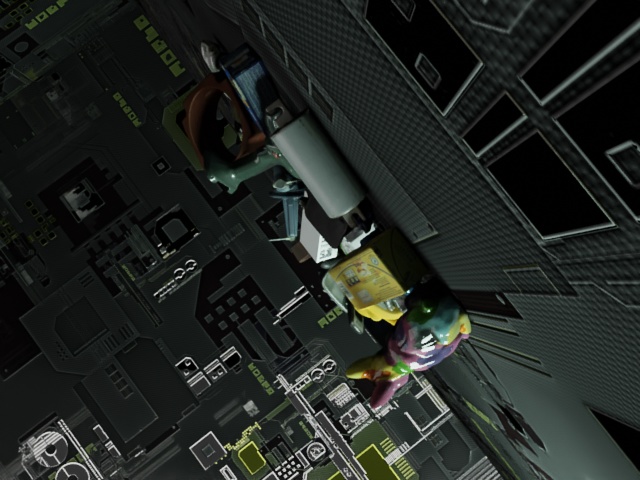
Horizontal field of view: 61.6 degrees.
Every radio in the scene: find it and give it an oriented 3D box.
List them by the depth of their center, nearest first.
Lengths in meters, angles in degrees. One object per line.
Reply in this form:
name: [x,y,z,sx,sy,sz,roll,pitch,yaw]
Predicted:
radio: [0.187,0.216,1.469,0.073,0.131,0.230,54,176,-36]

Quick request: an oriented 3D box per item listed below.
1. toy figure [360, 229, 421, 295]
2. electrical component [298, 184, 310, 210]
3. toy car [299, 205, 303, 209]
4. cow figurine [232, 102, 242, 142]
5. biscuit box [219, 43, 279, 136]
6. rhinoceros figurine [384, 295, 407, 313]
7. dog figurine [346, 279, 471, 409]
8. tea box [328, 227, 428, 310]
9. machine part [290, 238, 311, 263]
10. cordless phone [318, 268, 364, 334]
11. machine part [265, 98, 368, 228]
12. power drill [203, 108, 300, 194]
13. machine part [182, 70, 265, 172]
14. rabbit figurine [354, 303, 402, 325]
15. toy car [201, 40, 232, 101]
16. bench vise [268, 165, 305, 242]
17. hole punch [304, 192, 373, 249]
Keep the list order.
toy figure: [0.138,0.049,1.006,0.154,0.058,0.064,52,-141,2]
electrical component: [-0.013,-0.104,1.144,0.102,0.045,0.078,-25,80,63]
toy car: [-0.072,-0.159,1.583,0.089,0.053,0.202,46,-169,-21]
cow figurine: [-0.163,-0.259,1.330,0.195,0.086,0.127,93,172,-82]
biscuit box: [-0.117,-0.272,1.015,0.059,0.063,0.202,53,177,26]
rhinoceros figurine: [0.157,0.090,1.101,0.190,0.073,0.112,53,167,31]
dog figurine: [0.144,0.183,0.912,0.109,0.219,0.191,48,176,26]
tea box: [0.096,0.054,0.936,0.098,0.068,0.169,53,150,-3]
machine part: [-0.003,-0.004,1.479,0.056,0.179,0.179,54,177,4]
cordless phone: [0.060,0.144,1.359,0.146,0.089,0.184,51,-161,-27]
machine part: [-0.001,-0.122,0.869,0.243,0.079,0.079,54,177,-14]
power drill: [-0.123,-0.174,1.057,0.231,0.207,0.086,37,-147,-63]
machine part: [-0.204,-0.256,1.199,0.087,0.201,0.201,-25,-91,-49]
rabbit figurine: [0.146,0.140,1.265,0.162,0.122,0.173,25,156,-14]
toy car: [-0.225,-0.394,1.298,0.074,0.056,0.201,50,177,38]
bench vise: [-0.076,-0.107,1.396,0.224,0.129,0.240,-110,18,-75]
hole punch: [0.043,-0.063,0.995,0.142,0.092,0.115,54,148,24]
